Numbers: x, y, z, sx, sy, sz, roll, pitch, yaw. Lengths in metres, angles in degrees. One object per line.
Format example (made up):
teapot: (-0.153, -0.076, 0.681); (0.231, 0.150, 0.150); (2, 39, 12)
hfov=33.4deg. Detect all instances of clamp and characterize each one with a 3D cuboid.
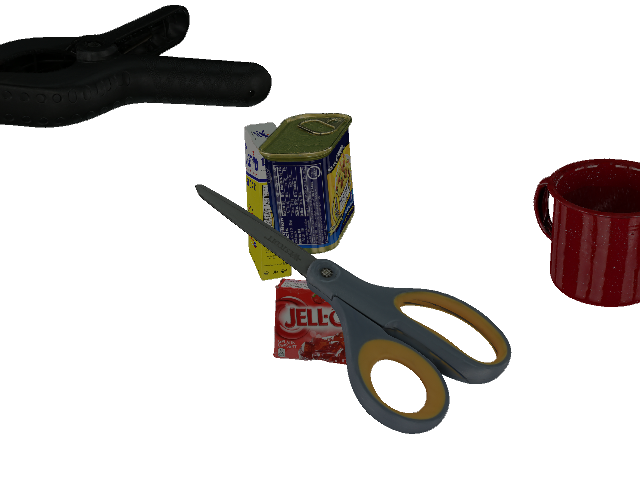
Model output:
clamp: (-0.126, -0.101, 0.609); (0.171, 0.039, 0.120); (-8, 28, -22)

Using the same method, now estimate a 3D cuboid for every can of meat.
can of meat: (-0.007, -0.046, 0.848); (0.057, 0.084, 0.102); (1, 24, 15)

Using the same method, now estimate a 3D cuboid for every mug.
mug: (0.205, -0.009, 0.795); (0.093, 0.081, 0.117); (-24, 35, -32)

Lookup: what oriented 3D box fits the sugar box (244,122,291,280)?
sugar box: (-0.066, -0.049, 1.328); (0.048, 0.176, 0.093); (-9, 25, -12)

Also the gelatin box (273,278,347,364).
gelatin box: (0.001, 0.078, 1.022); (0.089, 0.073, 0.030); (5, 15, 9)

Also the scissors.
scissors: (0.001, 0.037, 0.571); (0.202, 0.096, 0.016); (22, -40, 11)
